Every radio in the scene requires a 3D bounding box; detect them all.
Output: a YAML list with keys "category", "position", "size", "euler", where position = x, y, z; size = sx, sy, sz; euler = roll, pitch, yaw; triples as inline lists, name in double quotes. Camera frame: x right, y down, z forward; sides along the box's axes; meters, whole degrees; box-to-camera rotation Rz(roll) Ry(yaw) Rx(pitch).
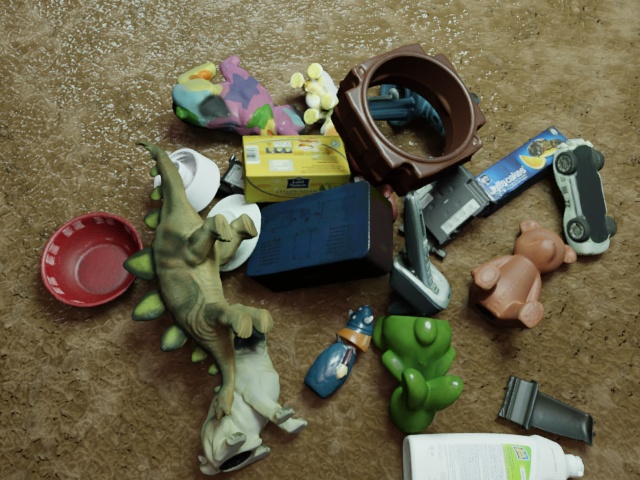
- category: "radio"
  position: [-0.002, -0.003, 0.831]
  size: [0.230, 0.073, 0.131]
  euler: [-11, 59, 33]

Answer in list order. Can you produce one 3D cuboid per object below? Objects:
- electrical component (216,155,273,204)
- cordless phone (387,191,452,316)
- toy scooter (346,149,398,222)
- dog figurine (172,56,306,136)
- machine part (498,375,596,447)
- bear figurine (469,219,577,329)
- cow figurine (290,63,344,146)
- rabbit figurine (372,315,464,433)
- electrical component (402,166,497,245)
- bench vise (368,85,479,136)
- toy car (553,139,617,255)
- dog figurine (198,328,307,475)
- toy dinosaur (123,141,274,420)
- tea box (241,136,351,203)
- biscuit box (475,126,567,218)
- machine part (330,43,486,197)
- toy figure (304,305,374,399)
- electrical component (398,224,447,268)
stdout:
- category: "electrical component"
  position: [-0.118, -0.093, 0.941]
  size: [0.119, 0.047, 0.075]
  euler: [22, 69, 7]
- category: "cordless phone"
  position: [0.148, 0.014, 0.820]
  size: [0.089, 0.146, 0.184]
  euler: [-3, 98, 19]
- category: "toy scooter"
  position: [0.095, -0.123, 0.913]
  size: [0.075, 0.135, 0.184]
  euler: [-15, 67, -6]
- category: "dog figurine"
  position: [-0.131, -0.213, 0.954]
  size: [0.219, 0.108, 0.191]
  euler: [46, 53, 12]
- category: "machine part"
  position: [0.345, 0.260, 0.810]
  size: [0.139, 0.039, 0.084]
  euler: [23, 63, 10]
- category: "bear figurine"
  position: [0.331, 0.046, 0.854]
  size: [0.196, 0.132, 0.120]
  euler: [-43, 77, -11]
- category: "cow figurine"
  position: [0.015, -0.234, 0.989]
  size: [0.068, 0.098, 0.167]
  euler: [-28, 74, 22]
- category: "rabbit figurine"
  position: [0.149, 0.199, 0.784]
  size: [0.121, 0.159, 0.170]
  euler: [7, 82, -9]
- category: "electrical component"
  position: [0.211, -0.075, 0.909]
  size: [0.115, 0.058, 0.134]
  euler: [-42, 72, 19]
- category: "bench vise"
  position: [0.152, -0.239, 0.960]
  size: [0.241, 0.128, 0.224]
  euler: [-9, 59, -24]
- category: "toy car"
  position: [0.448, -0.074, 0.916]
  size: [0.073, 0.056, 0.201]
  euler: [-8, 86, -19]
- category: "dog figurine"
  position: [-0.131, 0.221, 0.794]
  size: [0.172, 0.121, 0.191]
  euler: [-27, 56, -15]
- category: "toy dinosaur"
  position: [-0.194, 0.028, 0.794]
  size: [0.199, 0.105, 0.471]
  euler: [-22, 67, 20]
- category: "tea box"
  position: [-0.043, -0.118, 0.891]
  size: [0.170, 0.068, 0.098]
  euler: [0, 52, -11]
- category: "biscuit box"
  position: [0.354, -0.122, 0.957]
  size: [0.203, 0.062, 0.059]
  euler: [-33, 71, -15]
- category: "machine part"
  position: [0.136, -0.185, 0.818]
  size: [0.201, 0.087, 0.201]
  euler: [-27, 82, -24]
- category: "toy figure"
  position: [0.036, 0.169, 0.828]
  size: [0.064, 0.057, 0.154]
  euler: [29, 71, 34]
- category: "electrical component"
  position: [0.167, 0.014, 0.917]
  size: [0.094, 0.021, 0.063]
  euler: [35, 71, 12]
